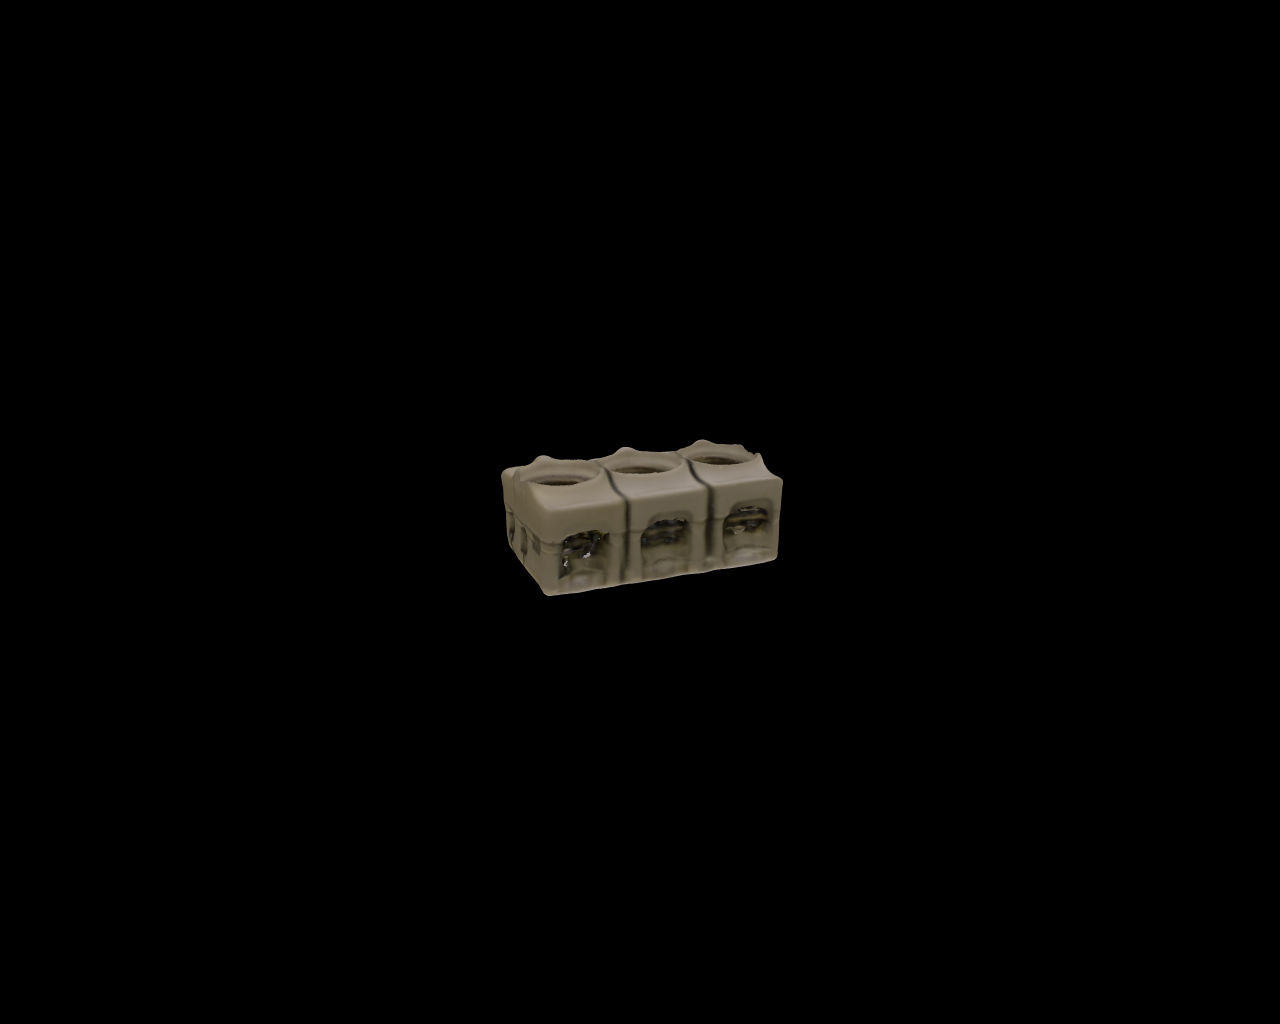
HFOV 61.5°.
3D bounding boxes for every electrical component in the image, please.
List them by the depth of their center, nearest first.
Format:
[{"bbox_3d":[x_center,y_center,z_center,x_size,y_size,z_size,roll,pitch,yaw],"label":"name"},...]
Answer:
[{"bbox_3d":[0.001,-0.003,0.650,0.150,0.061,0.089,-7,20,-20],"label":"electrical component"}]
